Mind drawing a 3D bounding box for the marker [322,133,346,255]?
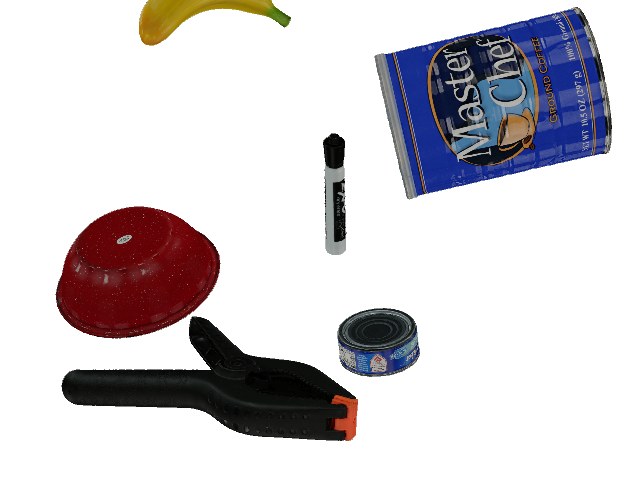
[{"bbox_3d":[0.013,-0.040,0.936,0.020,0.121,0.020,-1,37,1],"label":"marker"}]

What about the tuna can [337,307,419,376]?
[{"bbox_3d":[0.061,0.106,1.125,0.086,0.034,0.086,-6,26,3],"label":"tuna can"}]

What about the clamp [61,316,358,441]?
[{"bbox_3d":[-0.062,0.104,0.802,0.210,0.036,0.164,9,18,22],"label":"clamp"}]

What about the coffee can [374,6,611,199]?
[{"bbox_3d":[0.116,-0.093,0.734,0.140,0.103,0.102,-13,-1,6],"label":"coffee can"}]

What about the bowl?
[{"bbox_3d":[-0.179,0.017,1.012,0.162,0.055,0.162,-7,41,5],"label":"bowl"}]

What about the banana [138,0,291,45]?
[{"bbox_3d":[-0.107,-0.224,1.003,0.197,0.070,0.037,-22,-28,-47],"label":"banana"}]
